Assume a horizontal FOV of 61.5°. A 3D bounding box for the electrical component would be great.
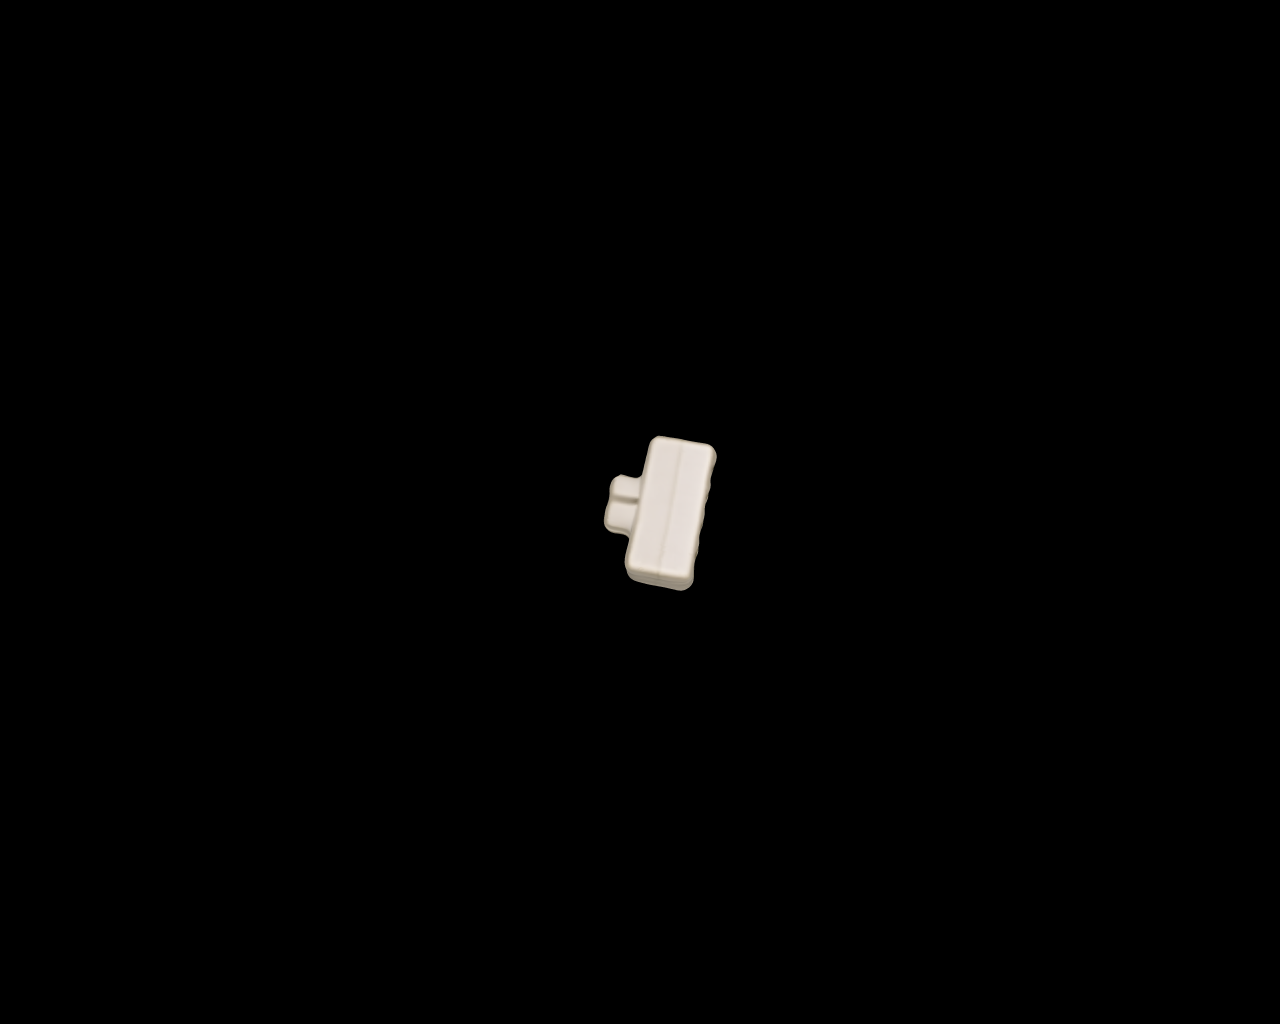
[{"bbox_3d":[0.001,-0.003,0.650,0.076,0.083,0.047,11,-11,2],"label":"electrical component"}]
